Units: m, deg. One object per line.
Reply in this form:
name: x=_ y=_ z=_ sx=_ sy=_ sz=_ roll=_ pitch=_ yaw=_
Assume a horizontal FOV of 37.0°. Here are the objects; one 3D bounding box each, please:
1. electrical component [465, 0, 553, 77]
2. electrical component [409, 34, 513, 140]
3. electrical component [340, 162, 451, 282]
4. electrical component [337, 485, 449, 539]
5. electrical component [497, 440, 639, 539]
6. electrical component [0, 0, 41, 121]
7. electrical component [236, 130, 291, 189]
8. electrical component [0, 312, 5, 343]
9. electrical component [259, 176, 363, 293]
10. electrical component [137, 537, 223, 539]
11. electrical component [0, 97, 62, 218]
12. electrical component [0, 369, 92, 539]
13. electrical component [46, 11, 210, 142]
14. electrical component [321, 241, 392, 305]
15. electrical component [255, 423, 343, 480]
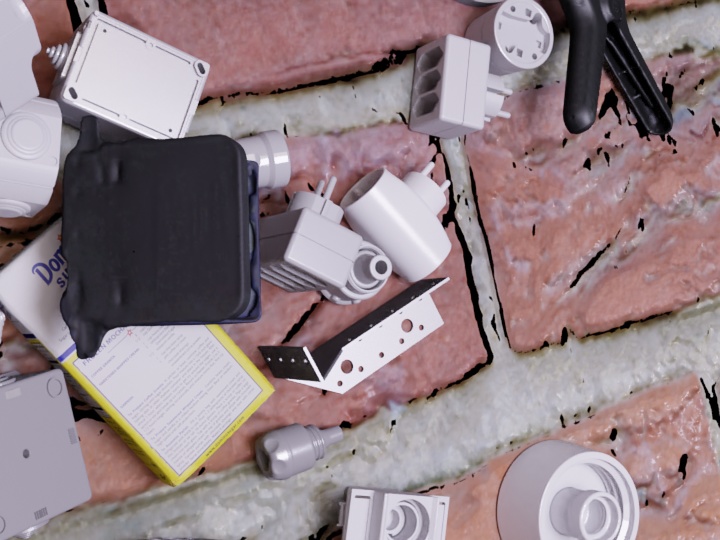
electrical component: x=0.114 y=-0.179 z=0.839 sx=0.055 sy=0.047 sz=0.055 roll=2 pitch=86 yaw=-28
electrical component: x=0.084 y=-0.135 z=0.821 sx=0.077 sy=0.047 sz=0.065 roll=9 pitch=82 yaw=-27
electrical component: x=0.037 y=-0.045 z=0.793 sx=0.077 sy=0.043 sz=0.079 roll=47 pitch=68 yaw=-17
electrical component: x=0.014 y=0.215 z=0.754 sx=0.079 sy=0.063 sz=0.121 roll=11 pitch=82 yaw=-27
electrical component: x=0.168 y=0.189 z=0.838 sx=0.108 sy=0.060 sz=0.108 roll=2 pitch=86 yaw=-28
electrical component: x=-0.248 y=-0.150 z=0.584 sx=0.150 sy=0.089 sz=0.062 roll=38 pitch=63 yaw=20
electrical component: x=-0.076 y=-0.073 z=0.738 sx=0.046 sy=0.040 sz=0.040 roll=-12 pitch=93 yaw=-22
electrical component: x=-0.254 y=0.040 z=0.605 sx=0.100 sy=0.100 sz=0.048 roll=-18 pitch=83 yaw=-27
electrical component: x=-0.035 y=-0.029 z=0.732 sx=0.047 sy=0.083 sz=0.075 roll=27 pitch=75 yaw=-24
electrical component: x=-0.107 y=0.198 z=0.683 sx=0.080 sy=0.080 sz=0.051 roll=8 pitch=78 yaw=-27
electrical component: x=-0.214 y=-0.070 z=0.642 sx=0.051 sy=0.080 sz=0.080 roll=9 pitch=83 yaw=-32
electrical component: x=-0.211 y=0.109 z=0.630 sx=0.100 sy=0.048 sz=0.099 roll=-17 pitch=96 yaw=-58
electrical component: x=-0.156 y=-0.117 z=0.686 sx=0.096 sy=0.061 sz=0.061 roll=23 pitch=77 yaw=-25
electrical component: x=0.000 y=0.000 z=0.760 sx=0.048 sy=0.062 sz=0.048 roll=2 pitch=86 yaw=-28
electrical component: x=-0.040 y=0.122 z=0.748 sx=0.061 sy=0.035 sz=0.035 roll=-15 pitch=94 yaw=-30
